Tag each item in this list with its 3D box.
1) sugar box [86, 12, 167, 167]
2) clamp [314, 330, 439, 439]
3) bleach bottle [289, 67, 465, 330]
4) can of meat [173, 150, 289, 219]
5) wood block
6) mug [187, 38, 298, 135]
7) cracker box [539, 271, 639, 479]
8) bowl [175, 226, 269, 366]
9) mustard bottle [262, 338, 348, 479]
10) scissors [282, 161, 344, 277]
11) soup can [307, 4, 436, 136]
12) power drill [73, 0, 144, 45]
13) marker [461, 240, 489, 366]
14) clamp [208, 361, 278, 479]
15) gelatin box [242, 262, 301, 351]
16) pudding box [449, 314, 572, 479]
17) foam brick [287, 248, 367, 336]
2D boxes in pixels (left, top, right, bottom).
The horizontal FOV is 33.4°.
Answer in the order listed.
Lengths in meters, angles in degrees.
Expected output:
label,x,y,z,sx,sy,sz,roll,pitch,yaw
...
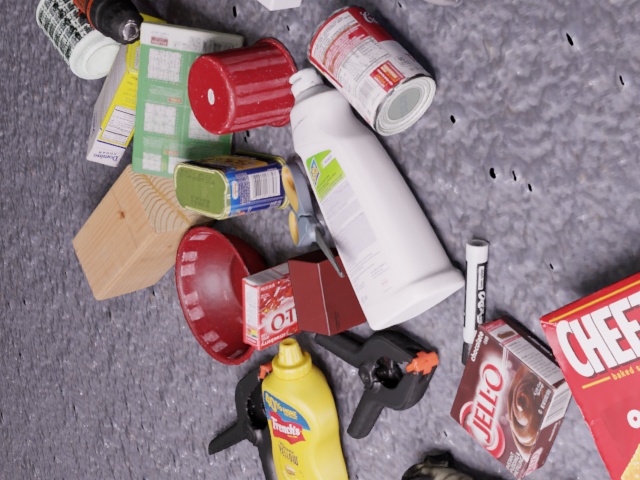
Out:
label,x,y,z,sx,sy,sz,roll,pitch,yaw
sugar box,-0.228,-0.174,1.258,0.176,0.048,0.093,127,150,-50
clamp,0.058,0.142,1.052,0.172,0.039,0.120,-9,102,59
bleach bottle,0.037,-0.049,0.983,0.103,0.067,0.251,-41,69,52
can of meat,-0.094,-0.059,1.127,0.102,0.083,0.057,15,111,48
wood block,-0.217,-0.012,1.299,0.206,0.090,0.091,-40,71,51
mug,-0.086,-0.149,1.083,0.117,0.081,0.093,-25,84,53
cracker box,0.268,0.120,0.746,0.164,0.071,0.214,-36,75,51
bowl,-0.097,0.057,1.201,0.162,0.055,0.162,24,122,45
mustard bottle,-0.020,0.189,1.130,0.096,0.058,0.191,24,131,48
scissors,-0.007,0.001,1.038,0.202,0.016,0.096,-112,16,-46
soup can,0.044,-0.148,0.929,0.102,0.068,0.069,50,138,27
power drill,-0.223,-0.320,1.168,0.185,0.057,0.188,43,124,51
marker,0.135,0.059,0.935,0.020,0.020,0.121,23,121,46
clamp,-0.063,0.231,1.242,0.165,0.036,0.210,43,134,31
gelatin box,-0.038,0.064,1.101,0.030,0.089,0.073,23,121,41
pudding box,0.164,0.134,0.912,0.090,0.039,0.114,41,133,35
foam brick,0.007,0.051,1.068,0.051,0.052,0.078,7,108,51
